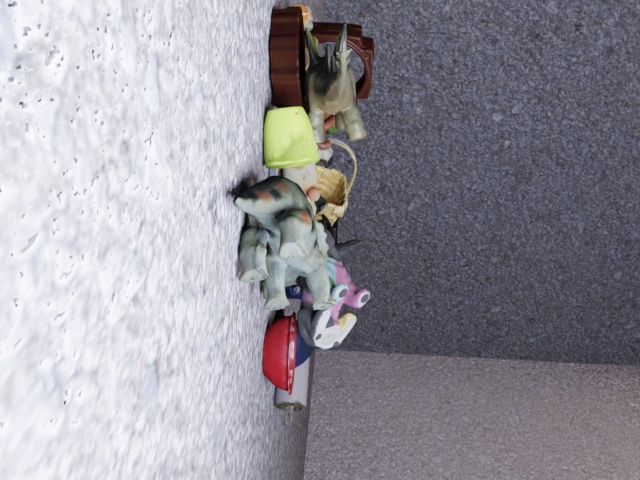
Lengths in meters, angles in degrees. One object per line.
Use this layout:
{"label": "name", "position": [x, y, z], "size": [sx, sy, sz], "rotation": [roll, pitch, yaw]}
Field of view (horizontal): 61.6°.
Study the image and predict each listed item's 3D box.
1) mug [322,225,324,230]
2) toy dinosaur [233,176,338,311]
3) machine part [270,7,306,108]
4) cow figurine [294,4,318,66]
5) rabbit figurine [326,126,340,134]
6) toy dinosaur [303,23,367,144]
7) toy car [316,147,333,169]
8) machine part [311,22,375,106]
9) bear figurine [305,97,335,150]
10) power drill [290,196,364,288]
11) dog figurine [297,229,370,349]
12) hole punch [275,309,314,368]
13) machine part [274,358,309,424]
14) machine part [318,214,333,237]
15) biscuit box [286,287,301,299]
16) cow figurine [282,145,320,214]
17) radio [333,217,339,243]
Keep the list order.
{"label": "mug", "position": [-0.045, -0.018, 1.013], "size": [0.080, 0.107, 0.109], "rotation": [90, 5, -78]}
{"label": "toy dinosaur", "position": [-0.055, -0.016, 0.783], "size": [0.404, 0.131, 0.192], "rotation": [81, -1, -59]}
{"label": "machine part", "position": [-0.058, -0.330, 0.982], "size": [0.179, 0.056, 0.179], "rotation": [-1, 92, -88]}
{"label": "cow figurine", "position": [-0.041, -0.422, 1.151], "size": [0.098, 0.068, 0.167], "rotation": [-95, -172, -56]}
{"label": "rabbit figurine", "position": [-0.022, -0.397, 1.577], "size": [0.170, 0.121, 0.158], "rotation": [-120, -160, -58]}
{"label": "toy dinosaur", "position": [0.017, -0.271, 0.942], "size": [0.472, 0.105, 0.198], "rotation": [-115, -164, -71]}
{"label": "toy car", "position": [-0.022, -0.173, 1.493], "size": [0.201, 0.056, 0.073], "rotation": [-59, 180, 31]}
{"label": "machine part", "position": [0.034, -0.441, 1.372], "size": [0.201, 0.201, 0.087], "rotation": [91, 5, -46]}
{"label": "bear figurine", "position": [-0.025, -0.276, 1.199], "size": [0.196, 0.120, 0.131], "rotation": [-72, 162, -62]}
{"label": "power drill", "position": [-0.003, -0.004, 1.276], "size": [0.086, 0.232, 0.207], "rotation": [37, -29, 43]}
{"label": "dog figurine", "position": [-0.013, 0.084, 1.068], "size": [0.219, 0.108, 0.191], "rotation": [45, -69, 43]}
{"label": "hole punch", "position": [-0.061, 0.224, 1.205], "size": [0.116, 0.092, 0.142], "rotation": [-71, 168, -68]}
{"label": "machine part", "position": [-0.065, 0.318, 1.296], "size": [0.079, 0.079, 0.243], "rotation": [89, 5, -57]}
{"label": "machine part", "position": [-0.035, -0.010, 1.167], "size": [0.039, 0.139, 0.084], "rotation": [41, -35, 44]}
{"label": "biscuit box", "position": [-0.057, 0.134, 1.497], "size": [0.202, 0.063, 0.059], "rotation": [69, 24, -84]}
{"label": "cow figurine", "position": [-0.044, -0.123, 1.089], "size": [0.127, 0.085, 0.194], "rotation": [-109, -167, -60]}
{"label": "radio", "position": [-0.013, -0.050, 1.539], "size": [0.230, 0.131, 0.073], "rotation": [-84, 175, -60]}
